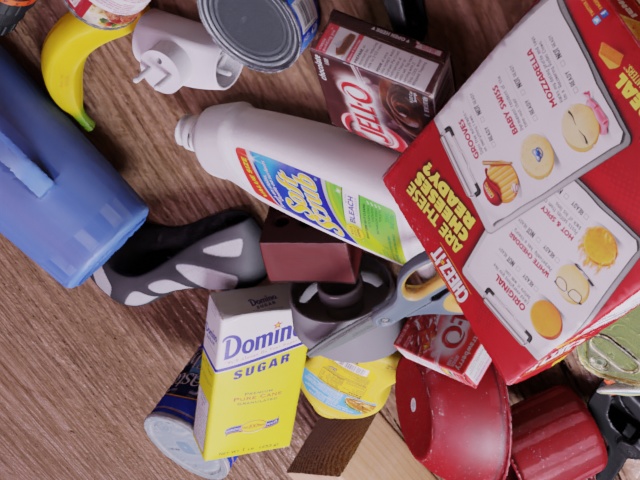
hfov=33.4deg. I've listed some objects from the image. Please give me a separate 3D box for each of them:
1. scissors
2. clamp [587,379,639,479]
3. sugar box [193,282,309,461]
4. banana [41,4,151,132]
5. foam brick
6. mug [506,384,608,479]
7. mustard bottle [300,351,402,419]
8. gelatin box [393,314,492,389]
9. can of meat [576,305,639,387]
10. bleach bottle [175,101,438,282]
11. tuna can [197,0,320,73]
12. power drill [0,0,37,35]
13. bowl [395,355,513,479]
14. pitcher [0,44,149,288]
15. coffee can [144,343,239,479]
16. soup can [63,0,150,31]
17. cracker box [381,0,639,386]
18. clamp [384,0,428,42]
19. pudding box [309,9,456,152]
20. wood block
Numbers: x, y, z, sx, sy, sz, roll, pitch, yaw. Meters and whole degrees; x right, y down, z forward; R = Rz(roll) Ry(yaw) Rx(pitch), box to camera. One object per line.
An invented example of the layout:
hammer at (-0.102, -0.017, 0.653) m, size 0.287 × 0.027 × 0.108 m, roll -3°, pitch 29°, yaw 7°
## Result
scissors at (0.072, 0.059, 0.831) m, size 0.096 × 0.016 × 0.202 m, roll 14°, pitch 146°, yaw -19°
clamp at (0.264, 0.170, 0.902) m, size 0.120 × 0.039 × 0.171 m, roll -5°, pitch 122°, yaw 46°
sugar box at (-0.064, 0.126, 1.007) m, size 0.048 × 0.093 × 0.176 m, roll -124°, pitch 35°, yaw -46°
banana at (-0.199, -0.161, 0.906) m, size 0.069 × 0.037 × 0.198 m, roll 24°, pitch 151°, yaw -15°
foam brick at (-0.006, 0.001, 0.900) m, size 0.078 × 0.053 × 0.051 m, roll 0°, pitch 137°, yaw 16°
mug at (0.195, 0.185, 0.907) m, size 0.093 × 0.081 × 0.117 m, roll 98°, pitch 147°, yaw -76°
mustard bottle at (0.026, 0.128, 1.042) m, size 0.096 × 0.058 × 0.192 m, roll 26°, pitch 146°, yaw 2°
gelatin box at (0.111, 0.063, 0.846) m, size 0.073 × 0.089 × 0.030 m, roll 21°, pitch 163°, yaw 43°
can of meat at (0.214, 0.036, 0.735) m, size 0.058 × 0.083 × 0.102 m, roll 10°, pitch 139°, yaw 33°
bleach bottle at (-0.007, -0.050, 0.849) m, size 0.251 × 0.068 × 0.102 m, roll 20°, pitch 147°, yaw 27°
tuna can at (-0.043, -0.164, 0.762) m, size 0.086 × 0.033 × 0.086 m, roll 24°, pitch 145°, yaw 17°
power drill at (-0.291, -0.262, 0.841) m, size 0.187 × 0.057 × 0.185 m, roll 39°, pitch 143°, yaw -11°
bowl at (0.104, 0.138, 0.899) m, size 0.055 × 0.162 × 0.162 m, roll -6°, pitch 148°, yaw -15°
pitcher at (-0.275, -0.074, 0.963) m, size 0.243 × 0.149 × 0.145 m, roll 45°, pitch 127°, yaw -5°
coffee can at (-0.106, 0.167, 1.134) m, size 0.103 × 0.140 × 0.103 m, roll 24°, pitch 145°, yaw 17°
soup can at (-0.140, -0.204, 0.767) m, size 0.068 × 0.068 × 0.102 m, roll 44°, pitch 145°, yaw -13°
cracker box at (0.149, -0.037, 0.631) m, size 0.164 × 0.071 × 0.214 m, roll 61°, pitch 141°, yaw 18°
clamp at (0.035, -0.209, 0.633) m, size 0.210 × 0.036 × 0.165 m, roll 40°, pitch 148°, yaw -9°
pudding box at (0.047, -0.101, 0.729) m, size 0.090 × 0.039 × 0.113 m, roll 23°, pitch 163°, yaw 17°
wood block at (0.072, 0.287, 1.173) m, size 0.091 × 0.090 × 0.206 m, roll -11°, pitch 126°, yaw 48°
